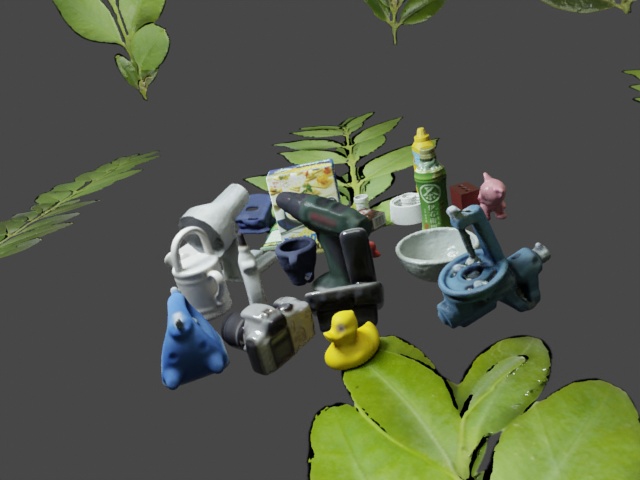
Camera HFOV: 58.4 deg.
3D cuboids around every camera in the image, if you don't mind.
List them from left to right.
[{"bbox_3d":[-0.103,0.154,1.030,0.136,0.101,0.143,7,29,39],"label":"camera"}]

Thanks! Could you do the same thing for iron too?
[{"bbox_3d":[-0.248,0.157,1.045,0.119,0.142,0.257,-18,23,-12],"label":"iron"}]

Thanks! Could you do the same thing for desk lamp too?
[{"bbox_3d":[-0.208,-0.009,1.323,0.117,0.214,0.204,3,27,33],"label":"desk lamp"}]

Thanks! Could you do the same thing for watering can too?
[{"bbox_3d":[-0.263,0.065,1.201,0.172,0.194,0.101,-2,25,23],"label":"watering can"}]

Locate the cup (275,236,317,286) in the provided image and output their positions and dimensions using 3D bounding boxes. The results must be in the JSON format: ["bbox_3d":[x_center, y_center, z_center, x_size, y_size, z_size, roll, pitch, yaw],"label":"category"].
[{"bbox_3d":[-0.045,0.056,1.240,0.091,0.095,0.117,-10,23,6],"label":"cup"}]

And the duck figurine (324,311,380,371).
[{"bbox_3d":[0.049,0.158,0.961,0.105,0.086,0.077,-25,25,-27],"label":"duck figurine"}]

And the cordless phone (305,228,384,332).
[{"bbox_3d":[0.039,0.067,1.052,0.147,0.185,0.094,-11,23,3],"label":"cordless phone"}]

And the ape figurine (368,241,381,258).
[{"bbox_3d":[0.095,-0.004,1.315,0.076,0.092,0.078,-9,23,8],"label":"ape figurine"}]

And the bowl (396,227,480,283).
[{"bbox_3d":[0.239,0.039,1.159,0.167,0.075,0.167,-10,22,5],"label":"bowl"}]

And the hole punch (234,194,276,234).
[{"bbox_3d":[-0.182,-0.074,1.626,0.108,0.091,0.101,-1,25,26],"label":"hole punch"}]

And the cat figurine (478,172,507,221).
[{"bbox_3d":[0.411,-0.111,1.371,0.067,0.118,0.128,-6,23,15],"label":"cat figurine"}]

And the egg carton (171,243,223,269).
[{"bbox_3d":[-0.295,0.041,1.439,0.107,0.069,0.150,0,25,27],"label":"egg carton"}]

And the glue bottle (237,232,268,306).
[{"bbox_3d":[-0.142,0.064,1.168,0.037,0.173,0.078,-17,23,-10],"label":"glue bottle"}]

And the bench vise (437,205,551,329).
[{"bbox_3d":[0.284,0.026,0.976,0.208,0.220,0.121,-24,25,-26],"label":"bench vise"}]

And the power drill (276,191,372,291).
[{"bbox_3d":[0.011,0.004,1.185,0.228,0.209,0.076,8,30,40],"label":"power drill"}]
